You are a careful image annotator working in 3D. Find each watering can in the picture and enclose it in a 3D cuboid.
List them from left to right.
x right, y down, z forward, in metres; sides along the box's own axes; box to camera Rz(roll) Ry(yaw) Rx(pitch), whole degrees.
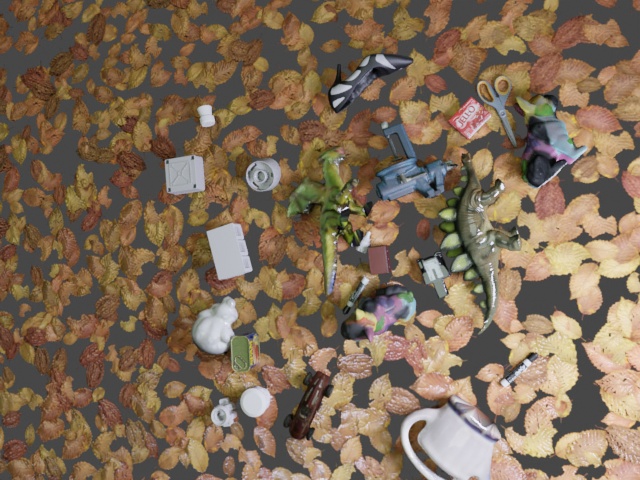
[{"bbox_3d":[0.373,0.548,1.305,0.350,0.104,0.223,38,97,15],"label":"watering can"}]

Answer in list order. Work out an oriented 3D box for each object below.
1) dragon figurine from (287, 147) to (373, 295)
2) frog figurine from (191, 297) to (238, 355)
[{"bbox_3d":[0.004,-0.074,1.462,0.244,0.121,0.411,19,87,38],"label":"dragon figurine"},{"bbox_3d":[-0.299,0.250,1.513,0.139,0.122,0.157,44,112,32],"label":"frog figurine"}]
